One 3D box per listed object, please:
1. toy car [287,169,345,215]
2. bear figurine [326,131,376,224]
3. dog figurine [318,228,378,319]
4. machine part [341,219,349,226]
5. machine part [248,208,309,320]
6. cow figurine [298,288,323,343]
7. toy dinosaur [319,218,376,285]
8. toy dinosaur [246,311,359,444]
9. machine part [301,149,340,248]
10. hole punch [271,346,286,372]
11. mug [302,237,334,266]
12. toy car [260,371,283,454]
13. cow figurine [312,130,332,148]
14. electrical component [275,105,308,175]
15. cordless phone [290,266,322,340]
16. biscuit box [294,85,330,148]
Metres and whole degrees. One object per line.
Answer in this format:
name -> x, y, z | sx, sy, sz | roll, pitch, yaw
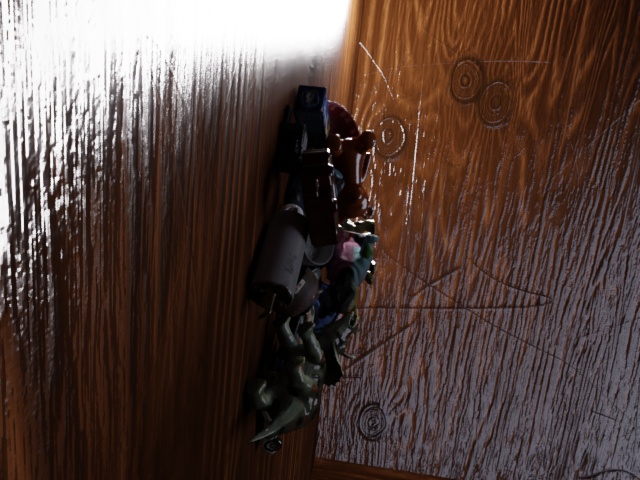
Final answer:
toy car -> -0.019, -0.092, 1.185 | 0.103, 0.109, 0.162 | 120, -7, -56
bear figurine -> 0.072, -0.141, 1.252 | 0.132, 0.120, 0.195 | 143, -59, -81
dog figurine -> 0.058, 0.084, 1.272 | 0.191, 0.108, 0.219 | 169, -66, -87
machine part -> 0.006, -0.038, 1.371 | 0.084, 0.139, 0.039 | -64, 133, -66
machine part -> -0.068, 0.031, 0.924 | 0.079, 0.079, 0.243 | 92, 8, -46
cow figurine -> -0.045, 0.178, 1.344 | 0.127, 0.086, 0.194 | -47, 142, -71
toy dinosaur -> 0.050, -0.013, 1.462 | 0.472, 0.199, 0.105 | -90, -174, -47
toy dinosaur -> -0.039, 0.281, 1.047 | 0.192, 0.131, 0.405 | 63, 32, -24
machine part -> 0.004, -0.076, 0.973 | 0.179, 0.056, 0.179 | -8, 91, -86
hole punch -> -0.080, 0.311, 1.238 | 0.115, 0.092, 0.142 | 62, 25, -26
mug -> -0.045, 0.014, 1.082 | 0.107, 0.109, 0.080 | -12, -104, 50
toy car -> -0.102, 0.366, 1.136 | 0.073, 0.056, 0.201 | -87, -178, -60
cow figurine -> 0.009, -0.249, 1.447 | 0.098, 0.068, 0.167 | 72, 21, -64
electrical component -> -0.049, -0.189, 1.003 | 0.074, 0.048, 0.119 | 83, 17, -72
cordless phone -> -0.057, 0.148, 1.196 | 0.146, 0.089, 0.184 | 88, 15, -62
biscuit box -> -0.014, -0.269, 1.194 | 0.202, 0.063, 0.059 | 75, 22, -78
